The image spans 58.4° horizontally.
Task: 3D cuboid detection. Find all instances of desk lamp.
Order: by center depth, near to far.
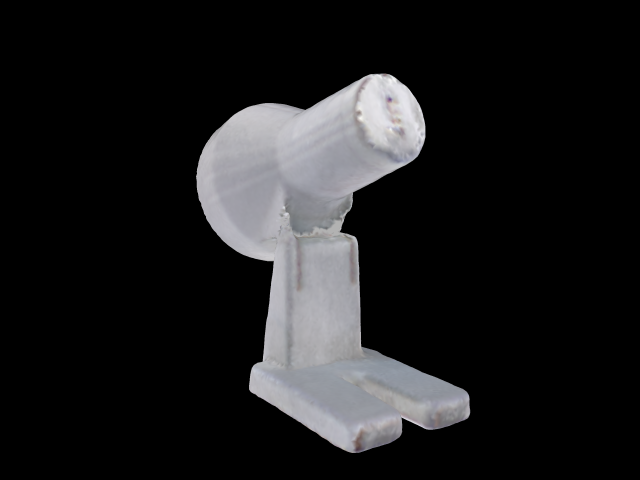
[{"bbox_3d":[0.004,0.001,0.400,0.118,0.213,0.202,-5,8,-35],"label":"desk lamp"}]
